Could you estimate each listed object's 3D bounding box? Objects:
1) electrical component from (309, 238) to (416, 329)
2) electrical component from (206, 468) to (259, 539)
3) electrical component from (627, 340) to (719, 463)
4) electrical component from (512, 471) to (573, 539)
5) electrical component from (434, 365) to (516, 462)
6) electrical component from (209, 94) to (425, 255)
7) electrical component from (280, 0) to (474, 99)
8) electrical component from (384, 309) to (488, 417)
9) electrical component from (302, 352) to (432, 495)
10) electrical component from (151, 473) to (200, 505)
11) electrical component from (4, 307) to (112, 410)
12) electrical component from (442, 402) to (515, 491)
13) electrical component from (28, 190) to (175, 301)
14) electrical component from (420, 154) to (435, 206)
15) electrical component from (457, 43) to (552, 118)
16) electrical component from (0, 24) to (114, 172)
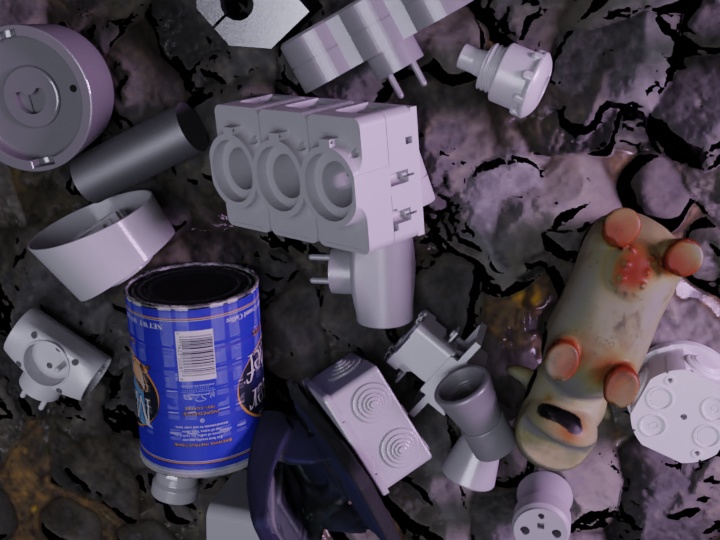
[{"bbox_3d":[0.000,0.000,0.811,0.079,0.044,0.077,2,109,13],"label":"electrical component"},{"bbox_3d":[-0.086,0.231,0.894,0.057,0.078,0.113,7,110,14],"label":"electrical component"},{"bbox_3d":[0.235,0.096,0.785,0.080,0.051,0.080,4,110,12],"label":"electrical component"},{"bbox_3d":[0.142,0.189,0.837,0.045,0.055,0.045,4,110,12],"label":"electrical component"},{"bbox_3d":[0.087,0.107,0.786,0.044,0.044,0.065,-21,116,19],"label":"electrical component"},{"bbox_3d":[-0.034,-0.070,0.747,0.150,0.062,0.089,14,116,44],"label":"electrical component"},{"bbox_3d":[0.020,-0.156,0.747,0.138,0.052,0.073,-26,101,20],"label":"electrical component"},{"bbox_3d":[0.058,0.068,0.822,0.064,0.042,0.081,39,112,-3],"label":"electrical component"},{"bbox_3d":[0.005,0.114,0.822,0.048,0.100,0.099,-33,100,-10],"label":"electrical component"},{"bbox_3d":[-0.154,0.169,0.910,0.040,0.040,0.046,14,105,8],"label":"electrical component"},{"bbox_3d":[-0.261,0.083,0.901,0.077,0.044,0.079,34,113,0],"label":"electrical component"},{"bbox_3d":[0.095,0.133,0.837,0.044,0.044,0.065,21,107,6],"label":"electrical component"},{"bbox_3d":[-0.194,-0.023,0.821,0.099,0.099,0.064,-30,106,21],"label":"electrical component"},{"bbox_3d":[0.022,-0.067,0.778,0.055,0.055,0.047,-13,102,17],"label":"electrical component"},{"bbox_3d":[0.098,-0.136,0.741,0.062,0.048,0.048,25,113,11],"label":"electrical component"},{"bbox_3d":[-0.239,-0.134,0.812,0.108,0.060,0.108,4,110,12],"label":"electrical component"}]
